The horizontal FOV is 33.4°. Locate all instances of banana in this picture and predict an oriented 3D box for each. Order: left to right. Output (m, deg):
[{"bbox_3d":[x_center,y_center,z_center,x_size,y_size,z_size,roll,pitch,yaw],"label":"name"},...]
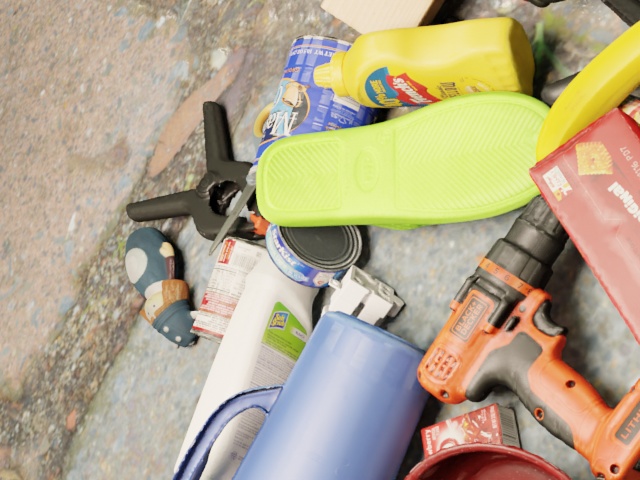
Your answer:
[{"bbox_3d":[0.223,-0.116,0.784,0.198,0.037,0.070,-47,34,6],"label":"banana"}]

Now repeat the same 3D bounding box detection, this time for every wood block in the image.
[{"bbox_3d":[0.097,-0.283,0.978,0.091,0.090,0.206,33,112,5],"label":"wood block"}]

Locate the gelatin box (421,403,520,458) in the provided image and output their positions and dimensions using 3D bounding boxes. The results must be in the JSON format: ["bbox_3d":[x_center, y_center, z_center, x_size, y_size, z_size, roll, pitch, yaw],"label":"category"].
[{"bbox_3d":[0.120,0.180,0.827,0.073,0.030,0.089,-27,53,33],"label":"gelatin box"}]

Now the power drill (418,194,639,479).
[{"bbox_3d":[0.182,0.074,0.775,0.188,0.057,0.184,36,97,37],"label":"power drill"}]

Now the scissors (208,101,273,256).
[{"bbox_3d":[-0.071,-0.076,1.111,0.201,0.016,0.096,-49,40,-7],"label":"scissors"}]

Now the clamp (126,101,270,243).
[{"bbox_3d":[-0.123,-0.048,1.164,0.164,0.036,0.210,-49,46,4],"label":"clamp"}]

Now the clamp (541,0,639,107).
[{"bbox_3d":[0.256,-0.143,0.842,0.172,0.039,0.120,28,91,51],"label":"clamp"}]

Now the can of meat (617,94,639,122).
[{"bbox_3d":[0.242,-0.054,0.802,0.084,0.057,0.102,36,97,50],"label":"can of meat"}]

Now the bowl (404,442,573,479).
[{"bbox_3d":[0.134,0.208,0.752,0.162,0.055,0.162,8,107,26],"label":"bowl"}]

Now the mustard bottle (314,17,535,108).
[{"bbox_3d":[0.085,-0.151,0.934,0.192,0.096,0.058,0,73,24],"label":"mustard bottle"}]

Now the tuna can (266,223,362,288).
[{"bbox_3d":[-0.006,0.001,0.985,0.034,0.086,0.086,-53,39,45],"label":"tuna can"}]

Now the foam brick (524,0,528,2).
[{"bbox_3d":[0.183,-0.264,0.962,0.053,0.051,0.078,38,98,47],"label":"foam brick"}]

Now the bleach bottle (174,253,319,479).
[{"bbox_3d":[-0.049,0.114,0.989,0.068,0.102,0.250,0,63,41],"label":"bleach bottle"}]

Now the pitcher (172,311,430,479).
[{"bbox_3d":[-0.009,0.181,0.874,0.145,0.149,0.243,20,82,47],"label":"pitcher"}]

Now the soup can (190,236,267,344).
[{"bbox_3d":[-0.079,0.055,1.054,0.069,0.068,0.102,10,78,46],"label":"soup can"}]

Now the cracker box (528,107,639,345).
[{"bbox_3d":[0.232,0.028,0.641,0.072,0.213,0.164,-39,57,20],"label":"cracker box"}]

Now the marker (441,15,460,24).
[{"bbox_3d":[0.123,-0.157,0.993,0.020,0.020,0.121,-19,59,37],"label":"marker"}]

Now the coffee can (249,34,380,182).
[{"bbox_3d":[0.001,-0.112,1.030,0.103,0.102,0.140,7,76,46],"label":"coffee can"}]
